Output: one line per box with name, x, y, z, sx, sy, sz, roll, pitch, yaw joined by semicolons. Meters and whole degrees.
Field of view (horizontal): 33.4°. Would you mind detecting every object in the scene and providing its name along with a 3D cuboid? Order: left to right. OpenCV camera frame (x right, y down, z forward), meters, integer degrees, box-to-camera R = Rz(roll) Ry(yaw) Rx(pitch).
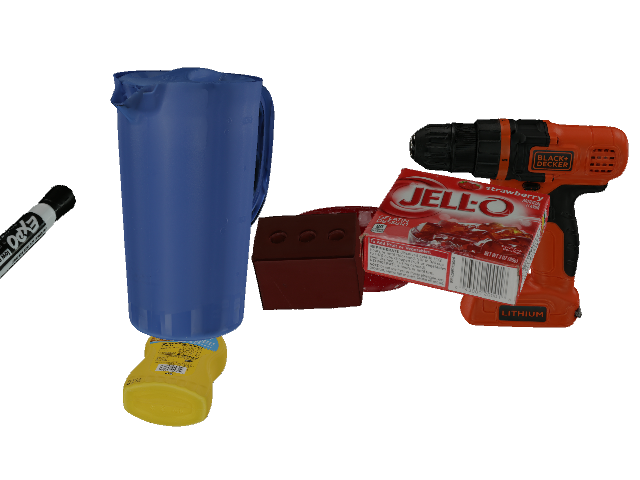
marker;-0.186;-0.001;0.656;0.020;0.020;0.121;0;31;21
mustard bottle;-0.160;0.140;1.244;0.096;0.058;0.191;5;25;4
pitcher;-0.115;-0.038;0.991;0.149;0.243;0.145;1;14;-6
foam brick;-0.007;0.016;0.801;0.078;0.051;0.053;-3;38;7
bowl;0.047;0.012;1.091;0.162;0.055;0.162;2;17;-1
gelatin box;0.075;-0.005;0.592;0.089;0.030;0.073;13;38;18
power drill;0.167;-0.016;0.936;0.184;0.188;0.057;3;27;3
